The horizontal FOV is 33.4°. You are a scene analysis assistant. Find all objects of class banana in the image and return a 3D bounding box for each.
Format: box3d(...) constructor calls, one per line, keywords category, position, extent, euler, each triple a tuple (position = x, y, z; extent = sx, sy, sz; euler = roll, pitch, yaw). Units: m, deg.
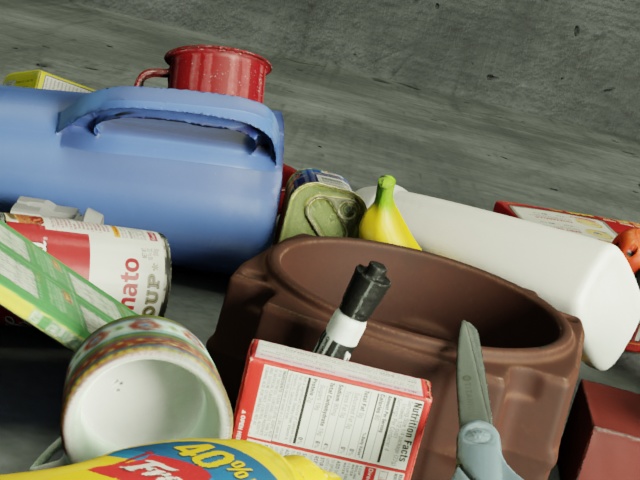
box3d(category="banana", position=(0.090, 0.041, 0.747), extent=(0.197, 0.037, 0.070), euler=(45, -26, -10))

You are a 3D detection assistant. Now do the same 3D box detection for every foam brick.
box3d(category="foam brick", position=(0.167, 0.120, 0.600), extent=(0.051, 0.053, 0.078), euler=(15, 15, 6))

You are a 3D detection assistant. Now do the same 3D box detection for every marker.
box3d(category="marker", position=(0.002, 0.063, 0.526), extent=(0.020, 0.121, 0.020), euler=(24, 19, -9))

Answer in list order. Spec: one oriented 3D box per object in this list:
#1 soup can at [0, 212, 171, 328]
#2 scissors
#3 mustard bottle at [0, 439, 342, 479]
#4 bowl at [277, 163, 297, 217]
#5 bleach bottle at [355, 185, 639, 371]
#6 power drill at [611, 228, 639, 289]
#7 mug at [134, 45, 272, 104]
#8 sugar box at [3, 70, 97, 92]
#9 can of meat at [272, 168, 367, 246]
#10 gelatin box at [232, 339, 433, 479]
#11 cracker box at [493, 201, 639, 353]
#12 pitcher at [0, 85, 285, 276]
box3d(category="soup can", position=(-0.149, 0.022, 0.649), extent=(0.102, 0.068, 0.069), euler=(7, 16, -25))
box3d(category="scissors", position=(0.085, 0.096, 0.452), extent=(0.096, 0.016, 0.201), euler=(7, 31, 18))
box3d(category="mustard bottle", position=(-0.059, 0.115, 0.404), extent=(0.096, 0.058, 0.191), euler=(26, 19, 39))
box3d(category="bowl", position=(-0.095, -0.046, 0.974), extent=(0.162, 0.055, 0.162), euler=(13, 15, -4))
box3d(category="bleach bottle", position=(0.110, 0.014, 0.808), extent=(0.251, 0.068, 0.102), euler=(20, -23, 40))
box3d(category="power drill", position=(0.310, 0.072, 0.781), extent=(0.184, 0.057, 0.187), euler=(12, 35, -4))
box3d(category="mug", position=(-0.102, -0.114, 0.908), extent=(0.117, 0.081, 0.093), euler=(6, -8, -11))
box3d(category="sugar box", position=(-0.222, -0.120, 1.063), extent=(0.176, 0.048, 0.094), euler=(20, -8, -36))
box3d(category="can of meat", position=(-0.005, 0.001, 0.795), extent=(0.057, 0.102, 0.084), euler=(13, 12, -7))
box3d(category="gelatin box", position=(0.002, 0.094, 0.507), extent=(0.089, 0.073, 0.030), euler=(13, 14, -2))
box3d(category="cracker box", position=(0.259, 0.035, 0.965), extent=(0.164, 0.072, 0.214), euler=(9, 16, -13))
box3d(category="pitcher", position=(-0.148, -0.054, 0.794), extent=(0.242, 0.149, 0.145), euler=(7, 15, -11))
